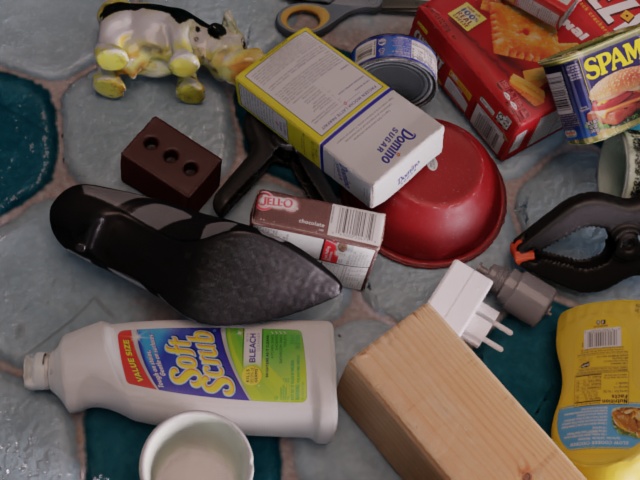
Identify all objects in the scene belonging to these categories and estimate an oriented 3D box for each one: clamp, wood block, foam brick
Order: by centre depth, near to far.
[{"bbox_3d":[0.114,0.165,0.859,0.090,0.090,0.206,-34,72,-22],"label":"wood block"},{"bbox_3d":[0.280,0.007,0.964,0.210,0.036,0.164,-14,108,4],"label":"clamp"},{"bbox_3d":[-0.135,-0.064,0.966,0.078,0.051,0.053,32,64,9],"label":"foam brick"},{"bbox_3d":[-0.024,-0.079,0.995,0.120,0.039,0.171,19,60,-10],"label":"clamp"}]

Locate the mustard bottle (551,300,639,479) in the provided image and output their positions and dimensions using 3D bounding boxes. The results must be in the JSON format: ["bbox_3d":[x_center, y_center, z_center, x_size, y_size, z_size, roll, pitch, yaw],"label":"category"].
[{"bbox_3d":[0.242,0.147,0.887,0.096,0.058,0.191,-9,58,33],"label":"mustard bottle"}]

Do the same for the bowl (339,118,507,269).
[{"bbox_3d":[0.101,-0.057,0.989,0.162,0.055,0.162,3,63,-5],"label":"bowl"}]

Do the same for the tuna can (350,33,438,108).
[{"bbox_3d":[0.069,-0.159,1.019,0.086,0.086,0.033,6,62,-4],"label":"tuna can"}]

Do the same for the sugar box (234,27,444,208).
[{"bbox_3d":[0.016,-0.112,0.961,0.093,0.048,0.176,-40,66,-20],"label":"sugar box"}]

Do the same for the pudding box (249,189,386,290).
[{"bbox_3d":[-0.006,0.001,0.927,0.113,0.090,0.039,13,64,-1],"label":"pudding box"}]

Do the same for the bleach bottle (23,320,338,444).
[{"bbox_3d":[-0.114,0.115,0.873,0.250,0.068,0.102,0,59,-4],"label":"bleach bottle"}]

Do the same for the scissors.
[{"bbox_3d":[0.042,-0.229,1.090,0.202,0.016,0.096,17,65,2],"label":"scissors"}]

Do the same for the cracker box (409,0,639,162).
[{"bbox_3d":[0.221,-0.198,1.064,0.213,0.072,0.164,-28,71,-19],"label":"cracker box"}]

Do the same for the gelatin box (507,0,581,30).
[{"bbox_3d":[0.225,-0.255,1.037,0.073,0.030,0.089,34,63,13],"label":"gelatin box"}]

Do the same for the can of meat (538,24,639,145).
[{"bbox_3d":[0.261,-0.142,0.980,0.102,0.058,0.084,-23,100,-21],"label":"can of meat"}]
